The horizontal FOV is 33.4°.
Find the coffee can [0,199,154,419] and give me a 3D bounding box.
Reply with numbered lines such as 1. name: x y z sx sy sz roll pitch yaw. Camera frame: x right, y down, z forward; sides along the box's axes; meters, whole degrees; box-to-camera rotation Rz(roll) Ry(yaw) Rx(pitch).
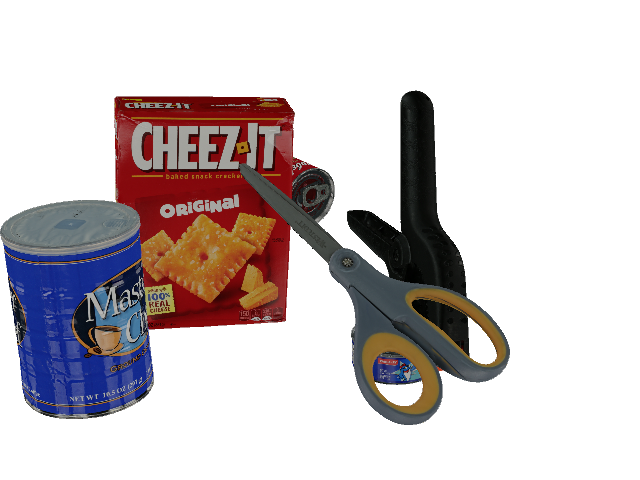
1. coffee can: -0.185 0.051 0.823 0.103 0.140 0.103 -1 21 0

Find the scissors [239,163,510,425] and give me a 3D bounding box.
1. scissors: 0.011 0.033 0.616 0.202 0.096 0.016 29 -30 14

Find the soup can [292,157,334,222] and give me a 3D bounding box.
1. soup can: -0.041 -0.063 1.212 0.068 0.068 0.102 0 19 -41

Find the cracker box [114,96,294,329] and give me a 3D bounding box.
1. cracker box: -0.111 -0.025 1.011 0.164 0.214 0.072 -1 20 -13

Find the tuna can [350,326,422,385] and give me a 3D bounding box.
1. tuna can: 0.072 0.104 1.028 0.086 0.034 0.086 -1 23 0

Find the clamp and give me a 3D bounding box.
1. clamp: 0.075 0.001 0.822 0.036 0.210 0.165 -2 -42 -19
